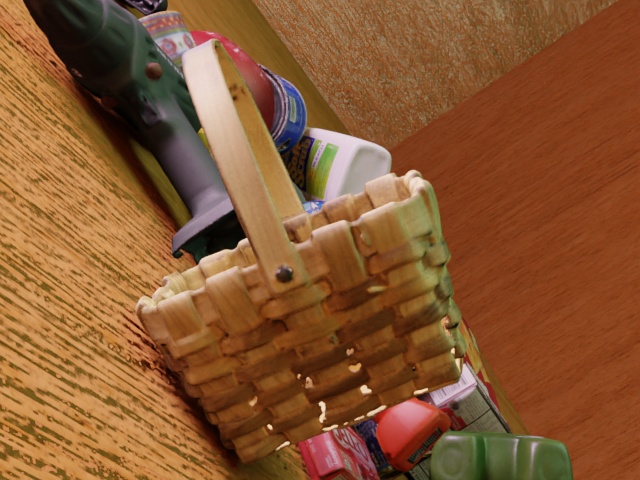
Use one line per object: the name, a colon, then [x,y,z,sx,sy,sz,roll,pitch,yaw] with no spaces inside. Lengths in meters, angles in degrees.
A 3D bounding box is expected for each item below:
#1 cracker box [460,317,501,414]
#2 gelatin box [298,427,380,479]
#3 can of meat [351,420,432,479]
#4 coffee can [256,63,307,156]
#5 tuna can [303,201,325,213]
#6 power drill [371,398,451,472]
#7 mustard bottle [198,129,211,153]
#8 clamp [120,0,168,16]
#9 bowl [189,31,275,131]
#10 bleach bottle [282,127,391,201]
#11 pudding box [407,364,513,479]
cracker box: [0.153,0.158,1.239,0.164,0.072,0.214,54,14,-38]
gelatin box: [0.016,0.165,0.795,0.089,0.030,0.073,50,10,-44]
can of meat: [0.055,0.166,0.945,0.084,0.057,0.102,61,9,17]
coffee can: [-0.075,-0.146,1.226,0.103,0.103,0.140,57,8,2]
tuna can: [-0.007,0.001,1.115,0.086,0.086,0.034,50,9,-41]
power drill: [0.013,0.091,0.821,0.188,0.057,0.184,45,-1,20]
mustard bottle: [-0.088,-0.061,0.961,0.096,0.058,0.191,52,9,-24]
clamp: [-0.202,-0.256,1.020,0.164,0.036,0.210,40,2,-1]
bowl: [-0.099,-0.160,1.085,0.162,0.055,0.162,39,-11,8]
bleach bottle: [-0.012,-0.086,1.311,0.068,0.102,0.251,18,1,-32]
pudding box: [0.125,0.192,1.072,0.090,0.113,0.039,54,7,-29]
